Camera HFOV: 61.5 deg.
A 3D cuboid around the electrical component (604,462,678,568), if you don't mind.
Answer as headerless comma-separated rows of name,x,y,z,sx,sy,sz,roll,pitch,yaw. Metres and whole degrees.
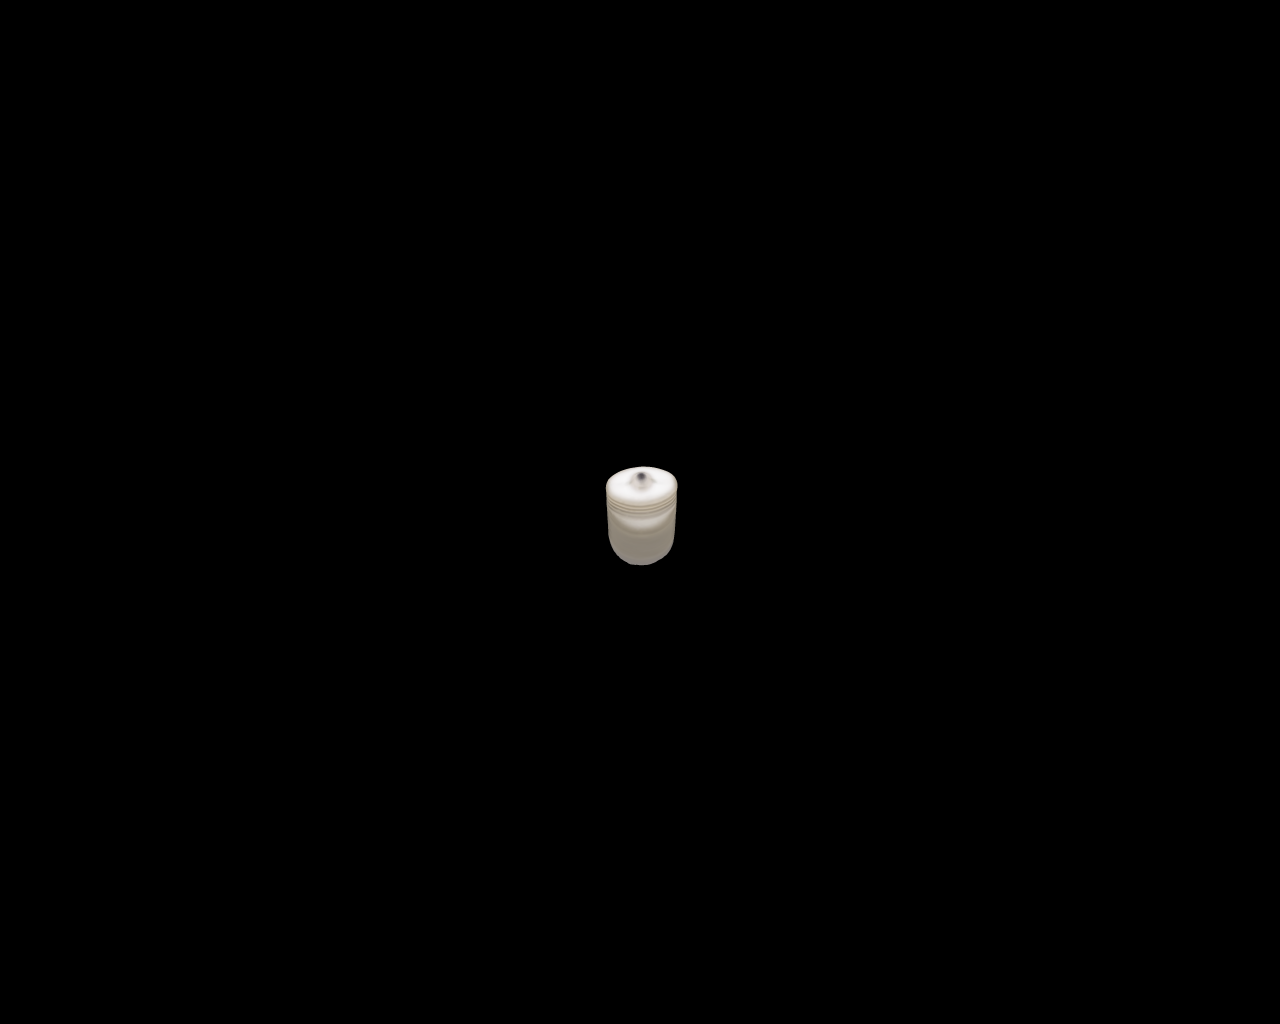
electrical component,0.001,-0.003,0.650,0.043,0.043,0.080,0,-28,0
